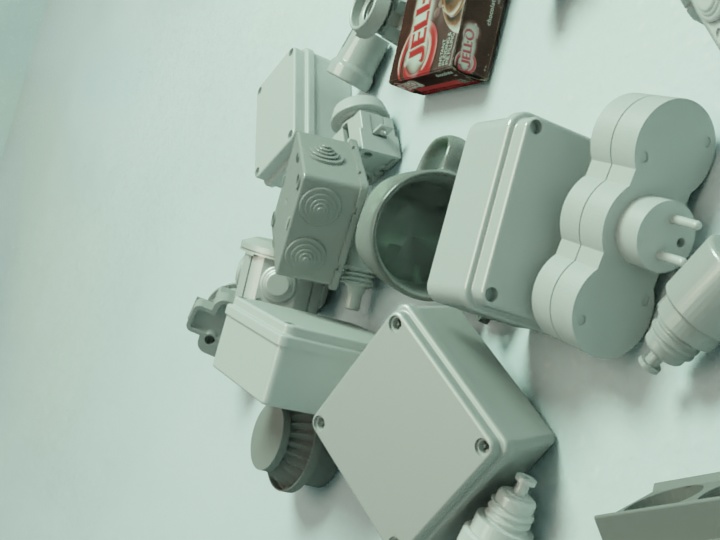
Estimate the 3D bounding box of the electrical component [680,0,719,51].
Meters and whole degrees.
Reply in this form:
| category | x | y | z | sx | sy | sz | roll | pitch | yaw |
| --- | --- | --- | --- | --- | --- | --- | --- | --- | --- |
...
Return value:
| category | x | y | z | sx | sy | sz | roll | pitch | yaw |
| --- | --- | --- | --- | --- | --- | --- | --- | --- | --- |
| electrical component | 0.192 | -0.135 | 0.498 | 0.080 | 0.080 | 0.051 | -49 | 41 | 37 |

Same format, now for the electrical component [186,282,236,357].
| category | x | y | z | sx | sy | sz | roll | pitch | yaw |
| --- | --- | --- | --- | --- | --- | --- | --- | --- | --- |
| electrical component | -0.110 | 0.045 | 0.948 | 0.057 | 0.078 | 0.058 | -93 | 28 | -69 |

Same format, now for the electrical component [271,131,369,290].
| category | x | y | z | sx | sy | sz | roll | pitch | yaw |
| --- | --- | --- | --- | --- | --- | --- | --- | --- | --- |
| electrical component | -0.033 | -0.047 | 0.799 | 0.099 | 0.048 | 0.099 | -102 | 27 | -60 |

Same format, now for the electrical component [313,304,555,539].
| category | x | y | z | sx | sy | sz | roll | pitch | yaw |
| --- | --- | --- | --- | --- | --- | --- | --- | --- | --- |
| electrical component | 0.039 | 0.093 | 0.630 | 0.108 | 0.056 | 0.108 | -55 | 55 | 30 |

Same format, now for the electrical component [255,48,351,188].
| category | x | y | z | sx | sy | sz | roll | pitch | yaw |
| --- | --- | --- | --- | --- | --- | --- | --- | --- | --- |
| electrical component | -0.051 | -0.131 | 0.955 | 0.078 | 0.057 | 0.113 | -41 | 41 | 44 |

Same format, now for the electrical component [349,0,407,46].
| category | x | y | z | sx | sy | sz | roll | pitch | yaw |
| --- | --- | --- | --- | --- | --- | --- | --- | --- | --- |
| electrical component | 0.025 | -0.201 | 0.860 | 0.048 | 0.055 | 0.066 | -65 | 29 | 14 |

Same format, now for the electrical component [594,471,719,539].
| category | x | y | z | sx | sy | sz | roll | pitch | yaw |
| --- | --- | --- | --- | --- | --- | --- | --- | --- | --- |
| electrical component | 0.160 | 0.112 | 0.420 | 0.121 | 0.079 | 0.063 | -28 | 79 | 53 |

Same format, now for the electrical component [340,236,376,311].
| category | x | y | z | sx | sy | sz | roll | pitch | yaw |
| --- | --- | --- | --- | --- | --- | --- | --- | --- | --- |
| electrical component | 0.000 | 0.000 | 0.811 | 0.035 | 0.035 | 0.061 | 2 | 79 | 61 |

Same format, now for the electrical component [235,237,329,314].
| category | x | y | z | sx | sy | sz | roll | pitch | yaw |
| --- | --- | --- | --- | --- | --- | --- | --- | --- | --- |
| electrical component | -0.061 | 0.005 | 0.872 | 0.080 | 0.080 | 0.051 | 21 | 98 | 62 |

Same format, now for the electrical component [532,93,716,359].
| category | x | y | z | sx | sy | sz | roll | pitch | yaw |
| --- | --- | --- | --- | --- | --- | --- | --- | --- | --- |
| electrical component | 0.143 | -0.020 | 0.545 | 0.074 | 0.052 | 0.138 | 28 | 99 | 62 |

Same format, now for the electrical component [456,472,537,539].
| category | x | y | z | sx | sy | sz | roll | pitch | yaw |
| --- | --- | --- | --- | --- | --- | --- | --- | --- | --- |
| electrical component | 0.075 | 0.147 | 0.585 | 0.078 | 0.040 | 0.040 | -67 | 28 | 10 |

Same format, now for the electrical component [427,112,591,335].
| category | x | y | z | sx | sy | sz | roll | pitch | yaw |
| --- | --- | --- | --- | --- | --- | --- | --- | --- | --- |
| electrical component | 0.095 | -0.025 | 0.609 | 0.057 | 0.078 | 0.113 | 5 | 79 | 64 |

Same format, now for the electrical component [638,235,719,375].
| category | x | y | z | sx | sy | sz | roll | pitch | yaw |
| --- | --- | --- | --- | --- | --- | --- | --- | --- | --- |
| electrical component | 0.160 | 0.019 | 0.506 | 0.078 | 0.040 | 0.040 | -55 | 32 | 30 |

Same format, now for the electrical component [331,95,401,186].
| category | x | y | z | sx | sy | sz | roll | pitch | yaw |
| --- | --- | --- | --- | --- | --- | --- | --- | --- | --- |
| electrical component | 0.002 | -0.105 | 0.857 | 0.066 | 0.048 | 0.055 | -39 | 50 | 46 |

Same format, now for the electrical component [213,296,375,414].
| category | x | y | z | sx | sy | sz | roll | pitch | yaw |
| --- | --- | --- | --- | --- | --- | --- | --- | --- | --- |
| electrical component | -0.033 | 0.064 | 0.755 | 0.109 | 0.109 | 0.056 | 21 | 95 | 62 |

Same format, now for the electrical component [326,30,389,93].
| category | x | y | z | sx | sy | sz | roll | pitch | yaw |
| --- | --- | --- | --- | --- | --- | --- | --- | --- | --- |
| electrical component | -0.001 | -0.180 | 0.913 | 0.046 | 0.040 | 0.040 | -61 | 29 | 8 |
